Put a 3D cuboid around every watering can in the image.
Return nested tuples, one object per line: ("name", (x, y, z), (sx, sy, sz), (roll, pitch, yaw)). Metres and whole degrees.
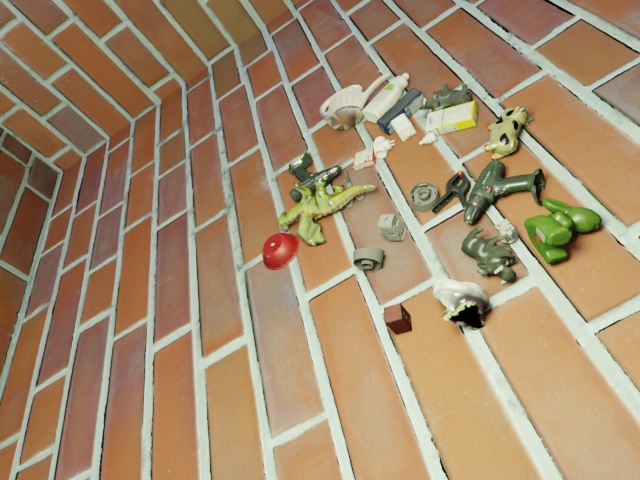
("watering can", (0.147, -0.588, 2.180), (0.345, 0.102, 0.230), (-19, 46, 25))

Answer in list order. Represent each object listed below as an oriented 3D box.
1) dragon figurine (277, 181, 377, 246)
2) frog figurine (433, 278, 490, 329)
("dragon figurine", (0.006, -0.094, 1.876), (0.410, 0.121, 0.245), (2, 77, 33))
("frog figurine", (0.369, 0.143, 1.368), (0.137, 0.120, 0.163), (-2, 36, -4))
